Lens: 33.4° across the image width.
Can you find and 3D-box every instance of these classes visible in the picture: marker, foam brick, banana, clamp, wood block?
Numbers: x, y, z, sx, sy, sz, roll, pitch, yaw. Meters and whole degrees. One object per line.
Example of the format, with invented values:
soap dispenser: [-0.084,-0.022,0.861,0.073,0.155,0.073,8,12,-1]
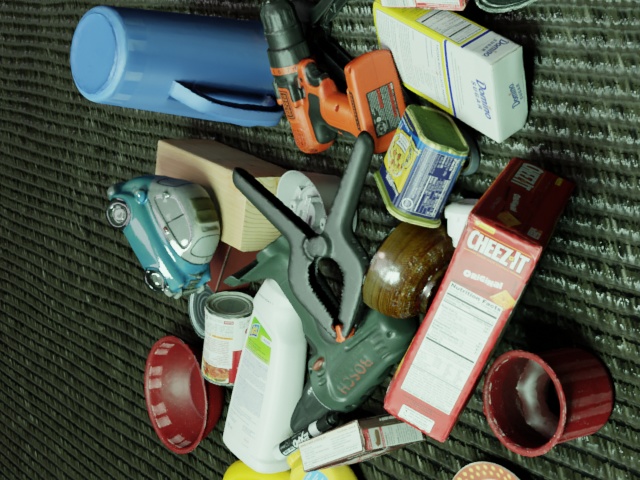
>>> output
marker: [-0.016,0.222,1.211,0.121,0.020,0.020,-40,62,45]
foam brick: [-0.116,0.023,1.373,0.053,0.051,0.078,45,126,40]
banana: [-0.074,0.310,1.360,0.198,0.037,0.069,-22,94,52]
clamp: [-0.007,0.001,1.099,0.165,0.036,0.210,-6,95,28]
wood block: [-0.117,-0.061,1.335,0.206,0.090,0.091,25,112,47]
clamp: [-0.002,-0.227,1.219,0.172,0.039,0.120,-1,94,57]

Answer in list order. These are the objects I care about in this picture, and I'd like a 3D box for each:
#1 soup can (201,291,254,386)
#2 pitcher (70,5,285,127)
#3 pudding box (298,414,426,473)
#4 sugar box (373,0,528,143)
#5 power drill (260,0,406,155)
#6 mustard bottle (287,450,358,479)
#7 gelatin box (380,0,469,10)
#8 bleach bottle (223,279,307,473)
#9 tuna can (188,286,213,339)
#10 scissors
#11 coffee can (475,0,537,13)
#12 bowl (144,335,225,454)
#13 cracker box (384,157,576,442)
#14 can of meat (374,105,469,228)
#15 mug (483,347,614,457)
soup can: [-0.115,0.124,1.354,0.069,0.068,0.102,34,128,45]
pitcher: [-0.159,-0.201,1.255,0.149,0.242,0.145,-5,87,45]
pudding box: [0.044,0.219,1.158,0.114,0.089,0.039,-35,66,47]
sugar box: [0.125,-0.173,1.032,0.176,0.048,0.093,37,153,40]
power drill: [0.011,-0.171,1.141,0.188,0.057,0.184,23,138,56]
mustard bottle: [0.015,0.302,1.226,0.192,0.058,0.096,52,137,35]
gelatin box: [0.110,-0.253,1.028,0.089,0.073,0.030,9,138,28]
bleach bottle: [-0.054,0.149,1.298,0.103,0.067,0.251,29,113,46]
tuna can: [-0.140,0.090,1.421,0.086,0.033,0.086,6,98,51]
scissors: [0.094,-0.115,1.125,0.202,0.016,0.096,45,126,40]
coffee can: [0.158,-0.292,0.961,0.103,0.102,0.140,-45,59,43]
bowl: [-0.178,0.208,1.462,0.162,0.055,0.162,6,98,51]
cracker box: [0.142,0.049,0.957,0.072,0.164,0.214,27,119,11]
can of meat: [0.099,-0.075,1.043,0.102,0.057,0.084,-105,33,-58]
mug: [0.200,0.144,0.962,0.117,0.081,0.093,-27,72,49]
